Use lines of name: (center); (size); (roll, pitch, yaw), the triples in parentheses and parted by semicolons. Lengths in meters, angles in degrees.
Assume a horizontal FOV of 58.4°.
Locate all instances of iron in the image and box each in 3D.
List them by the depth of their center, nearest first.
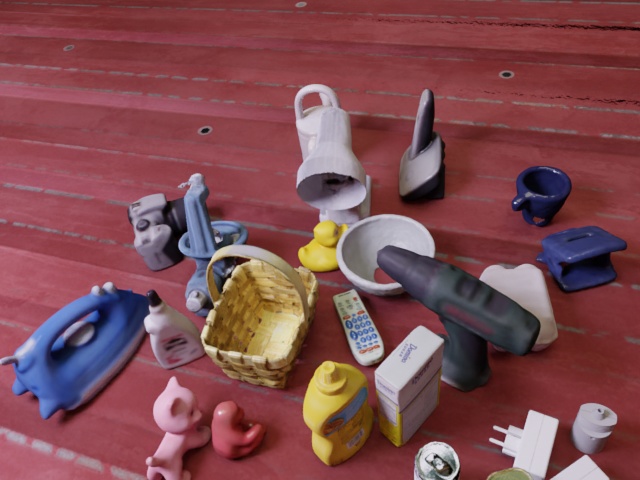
iron: (-0.380, 0.148, 0.921); (0.118, 0.142, 0.259); (22, 54, 28)

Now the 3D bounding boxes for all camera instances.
camera: (-0.291, -0.035, 1.106); (0.137, 0.101, 0.143); (-19, 47, -8)

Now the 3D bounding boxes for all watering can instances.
watering can: (0.001, -0.240, 1.183); (0.101, 0.194, 0.172); (-12, 46, -1)

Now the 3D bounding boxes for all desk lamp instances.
desk lamp: (0.031, -0.117, 1.048); (0.117, 0.214, 0.203); (-2, 47, 9)

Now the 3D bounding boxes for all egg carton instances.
egg carton: (0.303, 0.103, 0.891); (0.107, 0.069, 0.150); (-3, 47, 8)

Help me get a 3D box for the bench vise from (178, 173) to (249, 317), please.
bench vise: (-0.180, 0.012, 0.959); (0.121, 0.220, 0.207); (-14, 46, -3)

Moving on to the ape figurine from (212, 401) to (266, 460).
ape figurine: (-0.122, 0.259, 0.803); (0.076, 0.092, 0.077); (-36, 51, -22)

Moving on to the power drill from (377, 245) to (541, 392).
power drill: (0.184, 0.116, 0.803); (0.228, 0.209, 0.076); (21, 54, 27)

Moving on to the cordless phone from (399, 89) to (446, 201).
cordless phone: (0.196, -0.180, 1.098); (0.094, 0.185, 0.147); (-2, 47, 9)

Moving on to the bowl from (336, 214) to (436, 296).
bowl: (0.114, 0.038, 0.983); (0.167, 0.075, 0.167); (-5, 46, 6)

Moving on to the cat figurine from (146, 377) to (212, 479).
cat figurine: (-0.205, 0.263, 0.797); (0.067, 0.118, 0.128); (7, 49, 17)

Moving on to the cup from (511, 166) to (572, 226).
cup: (0.382, -0.064, 1.017); (0.118, 0.095, 0.091); (-31, 49, -18)

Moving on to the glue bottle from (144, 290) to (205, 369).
glue bottle: (-0.235, 0.134, 0.886); (0.078, 0.173, 0.037); (-23, 47, -12)

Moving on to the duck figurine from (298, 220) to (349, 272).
duck figurine: (0.009, 0.004, 1.026); (0.104, 0.086, 0.077); (-18, 46, -6)

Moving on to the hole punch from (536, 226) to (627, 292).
hole punch: (0.424, 0.016, 0.936); (0.108, 0.091, 0.101); (-15, 46, -4)
